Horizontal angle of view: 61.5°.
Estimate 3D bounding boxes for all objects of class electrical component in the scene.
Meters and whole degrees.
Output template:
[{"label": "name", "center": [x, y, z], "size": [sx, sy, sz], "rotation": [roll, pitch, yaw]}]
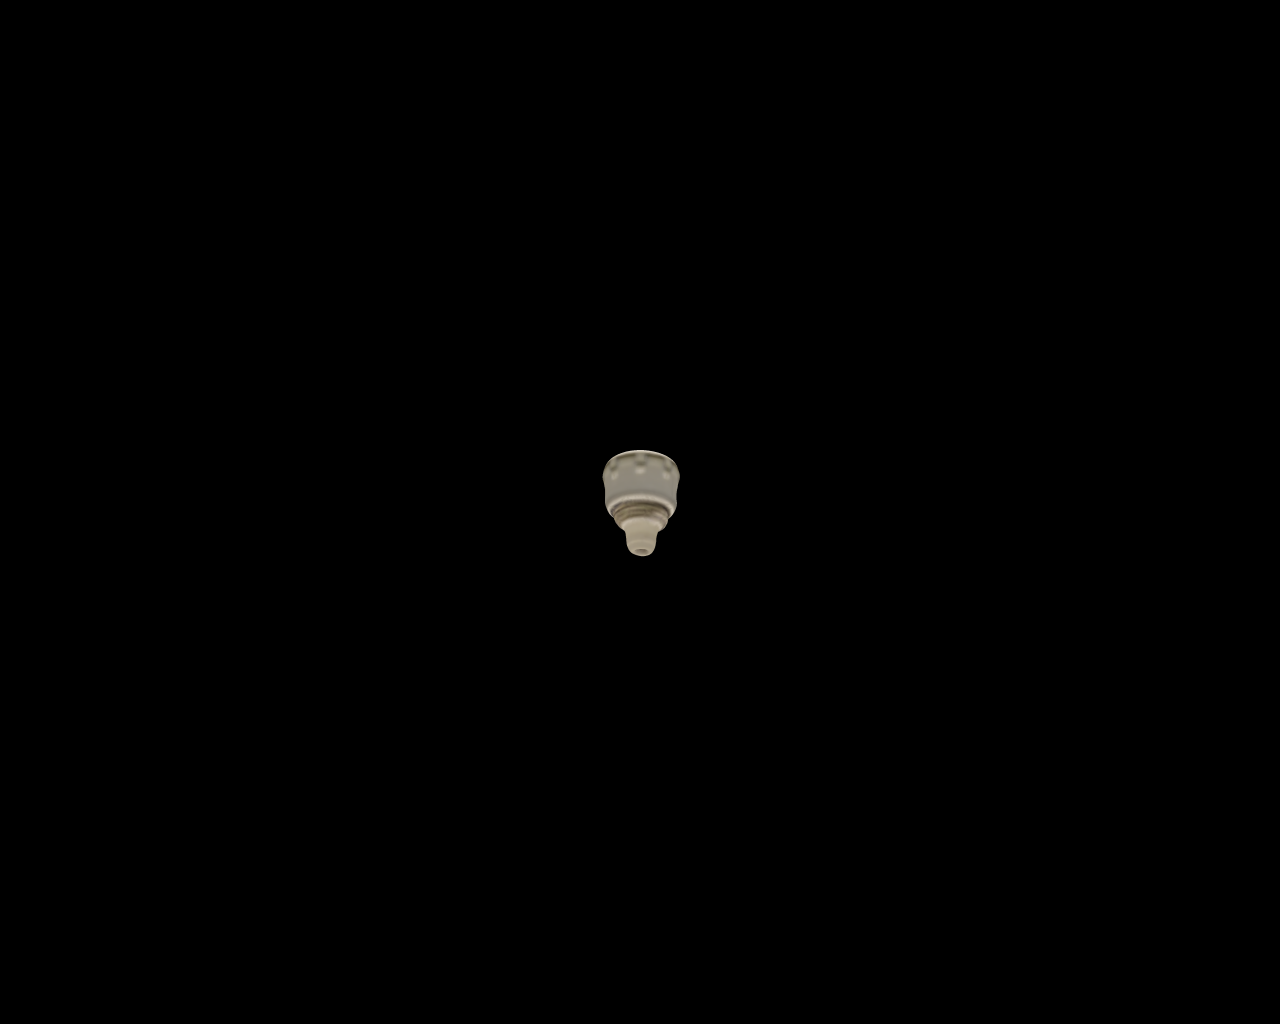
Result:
[{"label": "electrical component", "center": [0.001, -0.003, 0.650], "size": [0.048, 0.062, 0.048], "rotation": [0, -27, 0]}]
